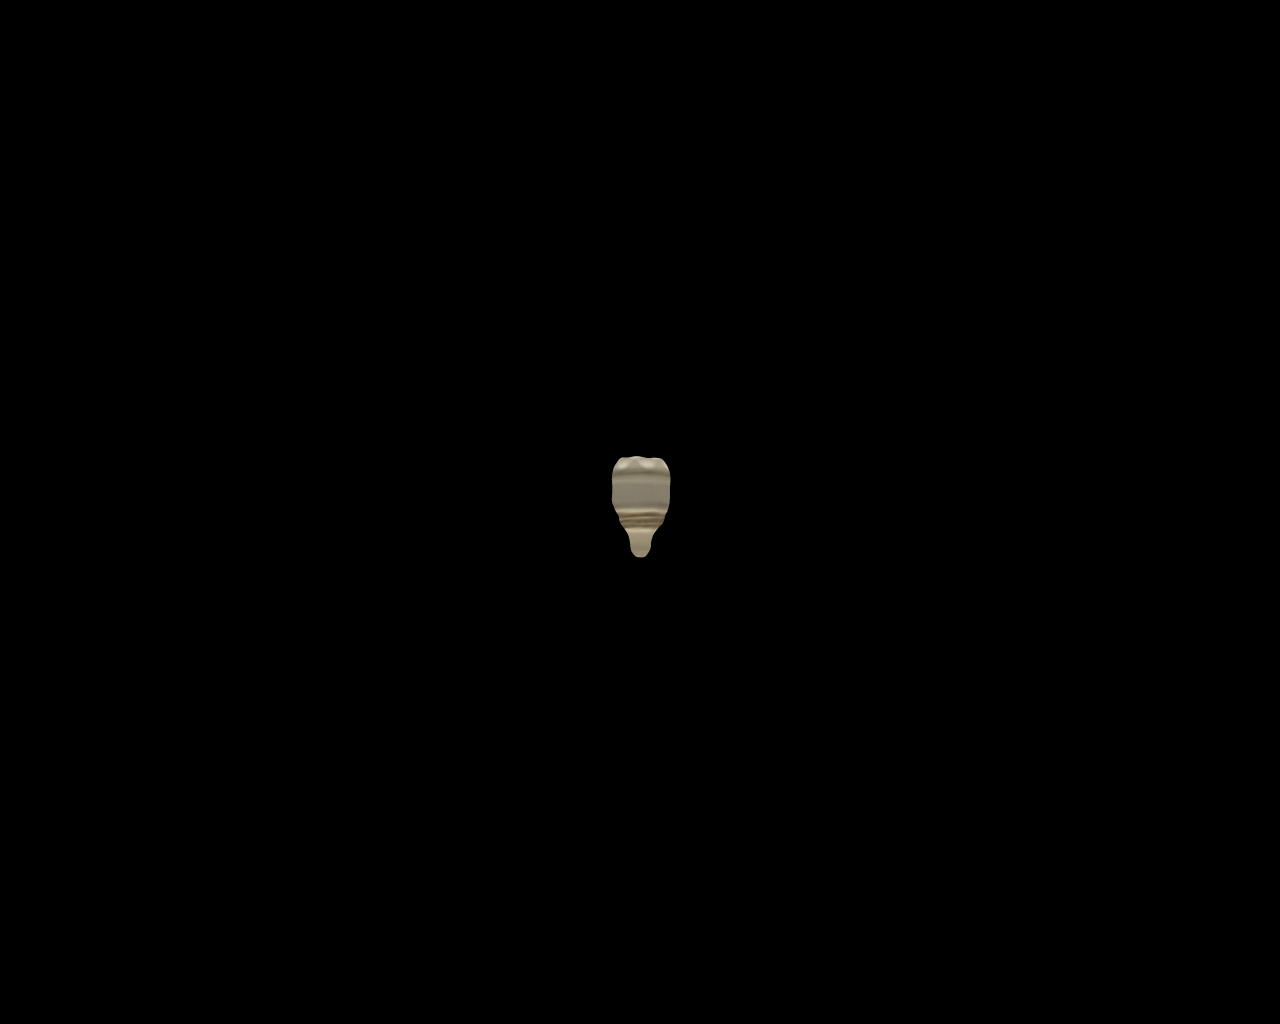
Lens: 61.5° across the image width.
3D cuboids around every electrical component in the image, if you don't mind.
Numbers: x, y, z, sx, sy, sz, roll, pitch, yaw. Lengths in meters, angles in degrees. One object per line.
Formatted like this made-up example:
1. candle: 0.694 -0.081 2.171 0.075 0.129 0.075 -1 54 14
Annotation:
1. electrical component: 0.001 -0.003 0.650 0.035 0.061 0.035 0 -5 0
